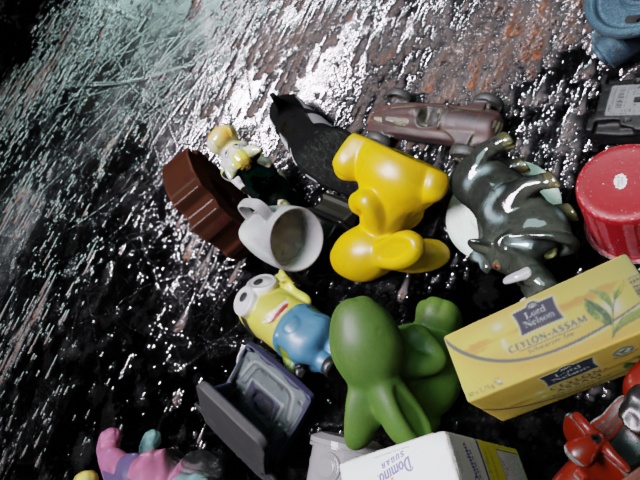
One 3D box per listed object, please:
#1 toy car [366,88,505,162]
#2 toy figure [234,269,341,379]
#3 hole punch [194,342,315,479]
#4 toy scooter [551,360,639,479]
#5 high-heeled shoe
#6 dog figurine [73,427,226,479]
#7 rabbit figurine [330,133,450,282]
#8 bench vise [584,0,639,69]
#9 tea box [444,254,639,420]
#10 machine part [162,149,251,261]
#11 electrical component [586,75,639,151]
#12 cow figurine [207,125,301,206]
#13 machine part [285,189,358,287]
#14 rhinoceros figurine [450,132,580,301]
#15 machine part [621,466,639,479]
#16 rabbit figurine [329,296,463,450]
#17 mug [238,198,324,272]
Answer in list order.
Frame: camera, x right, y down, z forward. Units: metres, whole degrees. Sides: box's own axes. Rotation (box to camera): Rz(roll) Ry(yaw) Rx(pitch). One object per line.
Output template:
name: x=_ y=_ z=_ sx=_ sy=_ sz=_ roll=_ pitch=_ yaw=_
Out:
toy car: x=0.141 y=-0.154 z=0.702 sx=0.202 sy=0.053 sz=0.089 roll=20 pitch=82 yaw=41
toy figure: x=-0.036 y=0.111 z=0.666 sx=0.180 sy=0.089 sz=0.082 roll=29 pitch=43 yaw=34
hole punch: x=-0.075 y=0.197 z=0.625 sx=0.142 sy=0.115 sz=0.092 roll=34 pitch=51 yaw=19
toy scooter: x=0.239 y=0.140 z=0.404 sx=0.184 sy=0.135 sz=0.075 roll=-45 pitch=46 yaw=6
high-heeled shoe: x=0.005 y=-0.132 z=0.802 sx=0.086 sy=0.145 sz=0.249 roll=-42 pitch=76 yaw=5
dog figurine: x=-0.199 y=0.327 z=0.651 sx=0.219 sy=0.108 sz=0.191 roll=17 pitch=75 yaw=39
rabbit figurine: x=0.081 y=-0.020 z=0.649 sx=0.163 sy=0.122 sz=0.173 roll=39 pitch=106 yaw=35
bench vise: x=0.341 y=-0.272 z=0.503 sx=0.224 sy=0.240 sz=0.129 roll=-26 pitch=54 yaw=44
tea box: x=0.212 y=0.093 z=0.477 sx=0.170 sy=0.098 sz=0.068 roll=-30 pitch=51 yaw=22
machine part: x=-0.153 y=-0.055 z=0.790 sx=0.056 sy=0.179 sz=0.179 roll=-39 pitch=48 yaw=10
electrical component: x=0.340 y=-0.126 z=0.538 sx=0.119 sy=0.047 sz=0.075 roll=15 pitch=76 yaw=43
cow figurine: x=-0.091 y=-0.087 z=0.758 sx=0.068 sy=0.167 sz=0.098 roll=-45 pitch=45 yaw=1
machine part: x=-0.002 y=-0.002 z=0.733 sx=0.084 sy=0.039 sz=0.139 roll=31 pitch=85 yaw=38
rhinoceros figurine: x=0.193 y=-0.021 z=0.542 sx=0.112 sy=0.073 sz=0.190 roll=-33 pitch=50 yaw=17
machine part: x=0.256 y=0.176 z=0.325 sx=0.201 sy=0.200 sz=0.087 roll=-42 pitch=45 yaw=11
rabbit figurine: x=0.059 y=0.123 z=0.524 sx=0.121 sy=0.170 sz=0.159 roll=-12 pitch=58 yaw=33
mug: x=-0.067 y=-0.011 z=0.694 sx=0.107 sy=0.109 sz=0.081 roll=6 pitch=61 yaw=54
